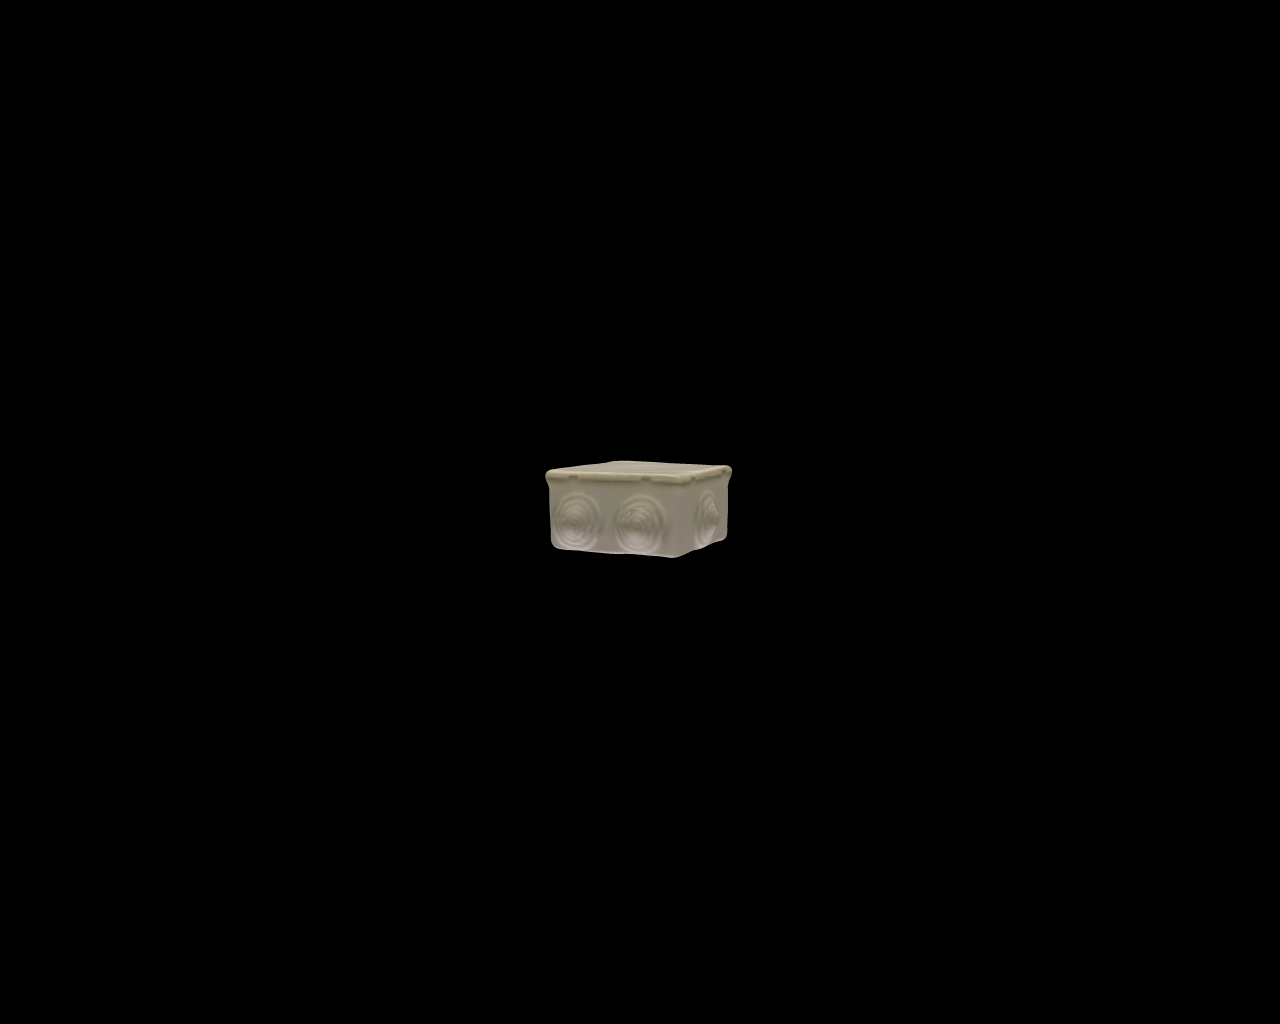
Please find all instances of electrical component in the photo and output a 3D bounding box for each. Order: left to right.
[{"bbox_3d":[0.001,-0.003,0.650,0.100,0.048,0.100,3,8,26],"label":"electrical component"}]
